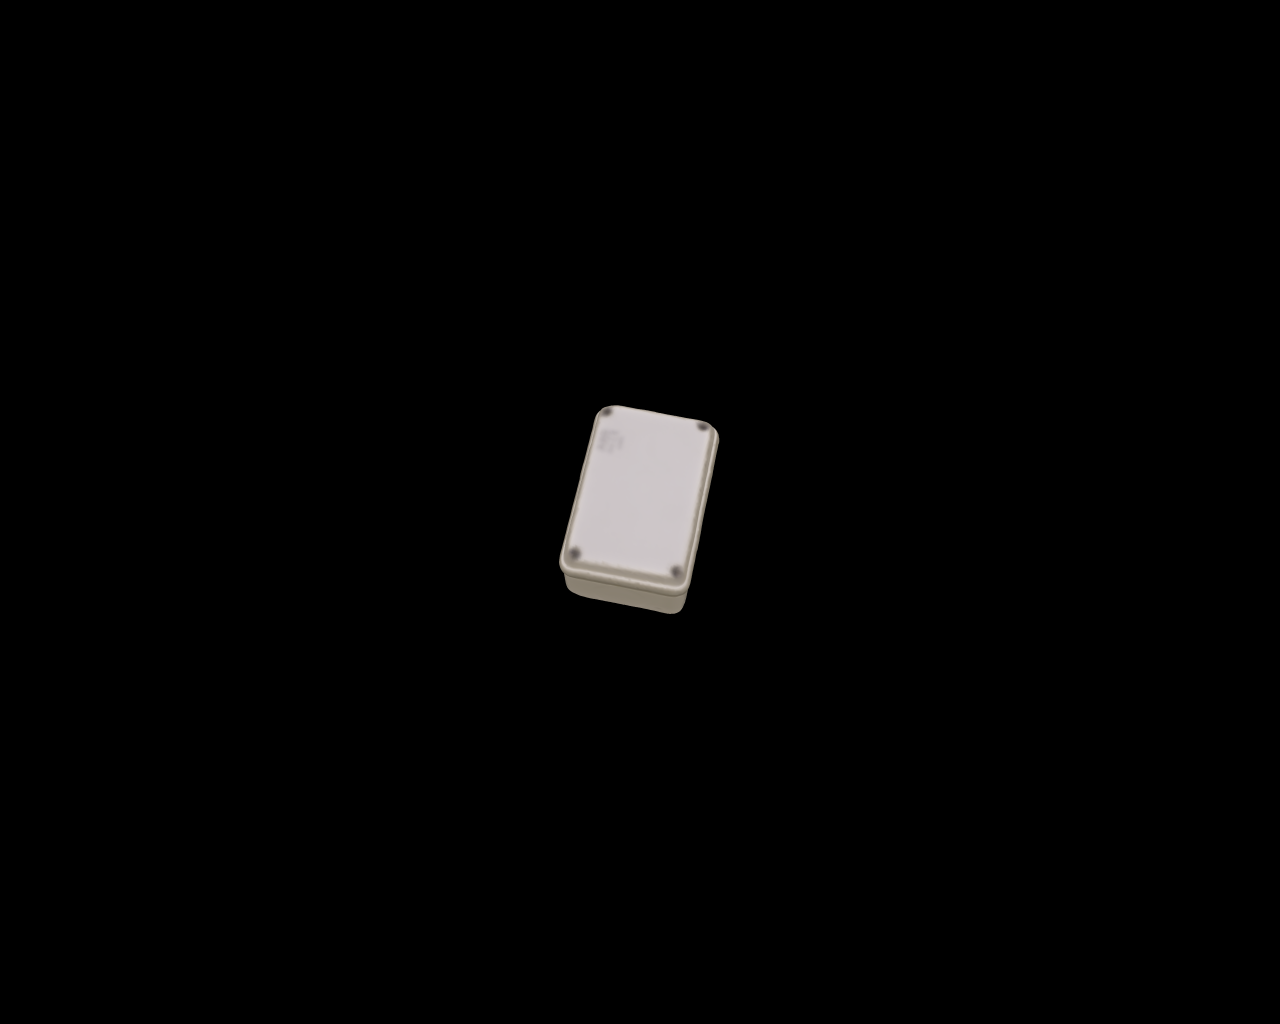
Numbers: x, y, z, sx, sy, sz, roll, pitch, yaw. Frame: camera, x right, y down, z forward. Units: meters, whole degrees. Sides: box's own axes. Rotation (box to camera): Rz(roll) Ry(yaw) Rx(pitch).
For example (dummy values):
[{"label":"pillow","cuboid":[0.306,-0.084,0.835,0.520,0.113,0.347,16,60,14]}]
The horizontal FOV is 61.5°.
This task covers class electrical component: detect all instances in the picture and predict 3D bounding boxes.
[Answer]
[{"label":"electrical component","cuboid":[0.001,-0.003,0.650,0.078,0.113,0.057,11,-24,5]}]
